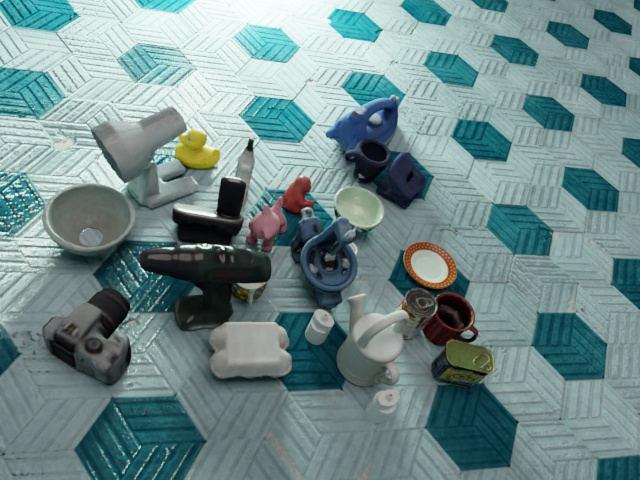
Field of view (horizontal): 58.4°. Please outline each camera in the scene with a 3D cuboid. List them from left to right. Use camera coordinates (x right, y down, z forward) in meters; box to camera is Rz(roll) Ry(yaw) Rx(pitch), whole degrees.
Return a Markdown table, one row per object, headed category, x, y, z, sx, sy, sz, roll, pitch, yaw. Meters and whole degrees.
| category | x | y | z | sx | sy | sz | roll | pitch | yaw |
| --- | --- | --- | --- | --- | --- | --- | --- | --- | --- |
| camera | -0.379 | 0.152 | 0.988 | 0.143 | 0.101 | 0.137 | 29 | 50 | 5 |

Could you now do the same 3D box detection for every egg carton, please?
| category | x | y | z | sx | sy | sz | roll | pitch | yaw |
| --- | --- | --- | --- | --- | --- | --- | --- | --- | --- |
| egg carton | -0.128 | 0.204 | 1.051 | 0.150 | 0.069 | 0.107 | 2 | 53 | -17 |

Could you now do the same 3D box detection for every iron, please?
| category | x | y | z | sx | sy | sz | roll | pitch | yaw |
| --- | --- | --- | --- | --- | --- | --- | --- | --- | --- |
| iron | 0.141 | -0.319 | 1.501 | 0.259 | 0.141 | 0.118 | -33 | 69 | -35 |

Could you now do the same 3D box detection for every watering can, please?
| category | x | y | z | sx | sy | sz | roll | pitch | yaw |
| --- | --- | --- | --- | --- | --- | --- | --- | --- | --- |
| watering can | 0.098 | 0.182 | 1.063 | 0.172 | 0.194 | 0.101 | 41 | 52 | 15 |

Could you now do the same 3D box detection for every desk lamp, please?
| category | x | y | z | sx | sy | sz | roll | pitch | yaw |
| --- | --- | --- | --- | --- | --- | --- | --- | --- | --- |
| desk lamp | -0.353 | -0.171 | 1.173 | 0.204 | 0.213 | 0.117 | -28 | 66 | -33 |

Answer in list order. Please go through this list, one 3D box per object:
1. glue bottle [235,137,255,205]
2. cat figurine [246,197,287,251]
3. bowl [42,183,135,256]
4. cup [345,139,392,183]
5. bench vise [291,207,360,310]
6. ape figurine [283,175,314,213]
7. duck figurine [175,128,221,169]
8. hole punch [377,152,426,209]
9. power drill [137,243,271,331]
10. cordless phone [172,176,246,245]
| category | x | y | z | sx | sy | sz | roll | pitch | yaw |
| --- | --- | --- | --- | --- | --- | --- | --- | --- | --- |
| glue bottle | -0.163 | -0.157 | 1.252 | 0.037 | 0.173 | 0.078 | 9 | 51 | -11 |
| cat figurine | -0.109 | -0.039 | 1.215 | 0.067 | 0.117 | 0.128 | 27 | 50 | 3 |
| bowl | -0.449 | -0.028 | 1.121 | 0.167 | 0.074 | 0.167 | 9 | 51 | -11 |
| cup | 0.109 | -0.187 | 1.418 | 0.118 | 0.095 | 0.091 | -4 | 55 | -21 |
| bench vise | 0.001 | 0.008 | 1.148 | 0.122 | 0.219 | 0.207 | -26 | 65 | -32 |
| ape figurine | -0.044 | -0.110 | 1.308 | 0.076 | 0.092 | 0.077 | 0 | 53 | -18 |
| duck figurine | -0.279 | -0.217 | 1.318 | 0.104 | 0.086 | 0.077 | 12 | 51 | -9 |
| hole punch | 0.212 | -0.151 | 1.427 | 0.101 | 0.091 | 0.109 | 33 | 50 | 8 |
| power drill | -0.208 | 0.080 | 1.030 | 0.230 | 0.208 | 0.075 | -4 | 55 | -21 |
| cordless phone | -0.222 | -0.076 | 1.162 | 0.148 | 0.185 | 0.094 | 7 | 51 | -13 |
